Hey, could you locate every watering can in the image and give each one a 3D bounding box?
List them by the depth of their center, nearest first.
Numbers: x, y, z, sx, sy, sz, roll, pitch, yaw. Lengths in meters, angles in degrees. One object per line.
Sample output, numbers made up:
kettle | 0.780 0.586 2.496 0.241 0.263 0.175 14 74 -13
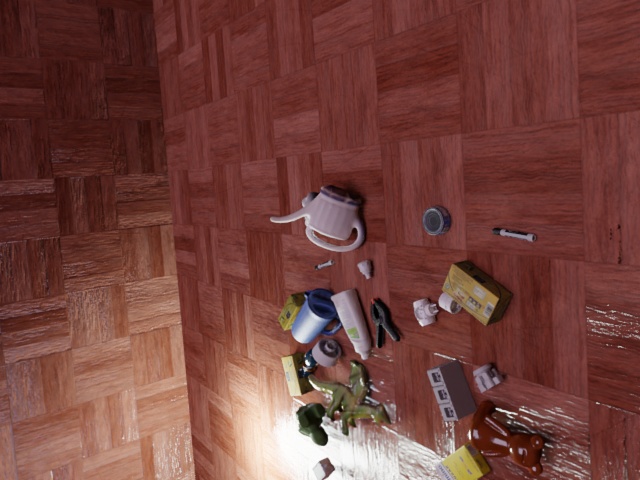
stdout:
watering can | 0.006 -0.092 1.836 0.348 0.105 0.222 21 102 8

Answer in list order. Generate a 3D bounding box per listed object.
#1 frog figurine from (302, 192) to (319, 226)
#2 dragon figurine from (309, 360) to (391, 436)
frog figurine | -0.023 -0.105 1.965 0.157 0.124 0.138 -39 84 37
dragon figurine | 0.109 0.564 1.937 0.416 0.122 0.240 40 109 41
